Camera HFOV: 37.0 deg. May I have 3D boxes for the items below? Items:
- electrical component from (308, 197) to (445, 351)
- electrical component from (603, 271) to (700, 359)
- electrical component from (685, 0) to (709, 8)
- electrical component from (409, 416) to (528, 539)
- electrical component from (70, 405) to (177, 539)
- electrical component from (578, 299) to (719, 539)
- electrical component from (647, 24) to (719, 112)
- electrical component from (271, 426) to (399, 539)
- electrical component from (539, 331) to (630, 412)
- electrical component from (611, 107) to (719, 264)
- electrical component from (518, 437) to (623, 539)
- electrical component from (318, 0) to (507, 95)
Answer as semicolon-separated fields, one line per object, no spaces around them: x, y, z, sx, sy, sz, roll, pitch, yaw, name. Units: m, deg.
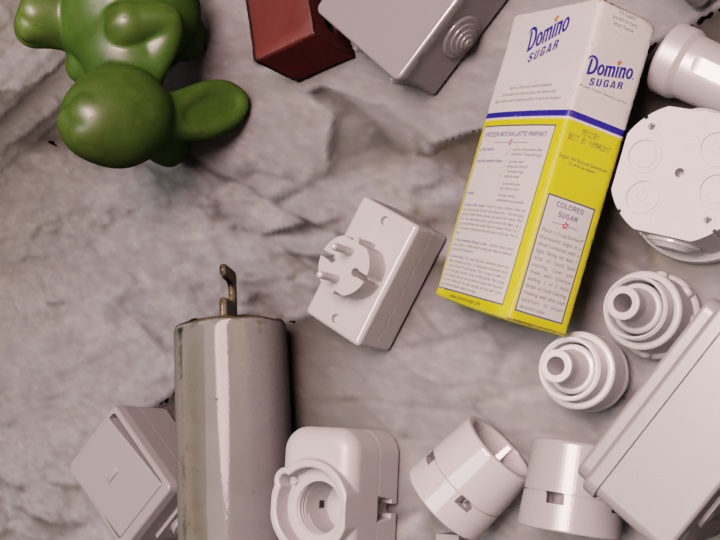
0.000;0.000;0.664;0.047;0.076;0.083;32;99;33;electrical component
0.150;0.021;0.570;0.048;0.062;0.048;-7;77;32;electrical component
0.175;-0.197;0.598;0.050;0.056;0.089;-41;62;20;electrical component
0.064;0.117;0.614;0.047;0.055;0.055;-47;60;13;electrical component
-0.148;0.147;0.742;0.061;0.061;0.096;-52;59;14;electrical component
0.172;0.075;0.518;0.056;0.109;0.108;41;104;29;electrical component
0.187;-0.107;0.584;0.046;0.040;0.040;34;100;27;electrical component
-0.015;0.144;0.657;0.054;0.059;0.095;-3;80;33;electrical component
0.118;0.054;0.584;0.043;0.062;0.043;-6;78;32;electrical component
0.177;-0.046;0.571;0.080;0.051;0.080;-7;77;32;electrical component
0.116;0.117;0.580;0.055;0.055;0.047;3;79;34;electrical component
0.036;-0.172;0.689;0.099;0.048;0.099;-52;59;14;electrical component
